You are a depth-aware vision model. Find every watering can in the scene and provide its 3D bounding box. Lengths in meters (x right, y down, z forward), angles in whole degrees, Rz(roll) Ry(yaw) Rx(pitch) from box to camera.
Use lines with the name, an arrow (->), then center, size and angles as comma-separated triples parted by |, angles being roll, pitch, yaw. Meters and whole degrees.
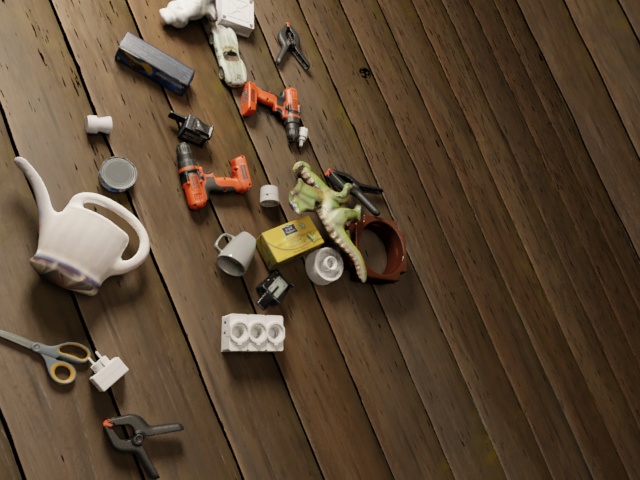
watering can -> -0.557, -0.017, 1.142 | 0.345, 0.103, 0.229 | 33, 60, -20

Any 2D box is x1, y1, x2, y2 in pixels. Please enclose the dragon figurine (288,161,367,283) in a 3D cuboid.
dragon figurine -> 0.004, -0.074, 1.475 | 0.241, 0.120, 0.420 | 15, 44, -35

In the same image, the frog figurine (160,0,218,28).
frog figurine -> -0.382, -0.675, 1.483 | 0.160, 0.120, 0.140 | -8, 46, -26
